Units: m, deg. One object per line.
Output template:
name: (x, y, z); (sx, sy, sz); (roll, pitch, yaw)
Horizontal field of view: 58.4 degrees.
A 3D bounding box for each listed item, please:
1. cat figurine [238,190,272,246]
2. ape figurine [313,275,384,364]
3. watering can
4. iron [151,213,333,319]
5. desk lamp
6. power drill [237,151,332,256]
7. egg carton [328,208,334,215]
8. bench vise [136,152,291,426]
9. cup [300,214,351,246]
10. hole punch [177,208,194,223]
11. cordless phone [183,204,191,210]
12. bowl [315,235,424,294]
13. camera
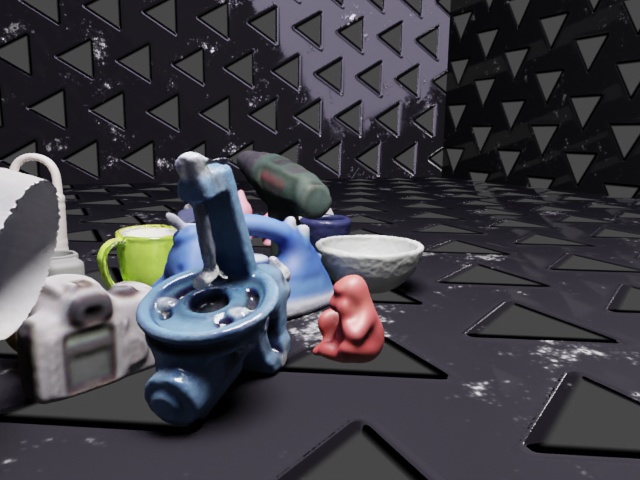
cat figurine: (-0.155, -0.048, 1.227); (0.128, 0.118, 0.067); (-2, 11, -14)
ape figurine: (0.031, 0.081, 0.603); (0.076, 0.092, 0.077); (0, 10, -5)
watering can: (-0.530, -0.064, 1.070); (0.101, 0.194, 0.172); (-4, 11, -23)
iron: (-0.086, 0.028, 0.750); (0.259, 0.141, 0.118); (-6, 12, -33)
desk lamp: (-0.295, 0.050, 0.410); (0.203, 0.213, 0.118); (0, 10, -5)
power drill: (-0.067, -0.030, 0.884); (0.076, 0.208, 0.228); (-7, 13, -36)
egg carton: (-0.033, -0.040, 1.331); (0.107, 0.069, 0.151); (5, 11, 24)
bench vise: (-0.093, 0.029, 0.524); (0.121, 0.220, 0.207); (1, 10, 3)
cup: (0.009, 0.004, 1.021); (0.091, 0.095, 0.118); (1, 10, 3)
hole punch: (-0.225, -0.014, 1.110); (0.109, 0.091, 0.101); (0, 10, -7)
cordless phone: (-0.247, -0.090, 1.265); (0.094, 0.185, 0.148); (2, 10, 7)
bowl: (0.075, 0.040, 0.881); (0.167, 0.075, 0.167); (1, 10, 0)
camera: (-0.241, 0.079, 0.569); (0.136, 0.101, 0.144); (9, 13, 38)
